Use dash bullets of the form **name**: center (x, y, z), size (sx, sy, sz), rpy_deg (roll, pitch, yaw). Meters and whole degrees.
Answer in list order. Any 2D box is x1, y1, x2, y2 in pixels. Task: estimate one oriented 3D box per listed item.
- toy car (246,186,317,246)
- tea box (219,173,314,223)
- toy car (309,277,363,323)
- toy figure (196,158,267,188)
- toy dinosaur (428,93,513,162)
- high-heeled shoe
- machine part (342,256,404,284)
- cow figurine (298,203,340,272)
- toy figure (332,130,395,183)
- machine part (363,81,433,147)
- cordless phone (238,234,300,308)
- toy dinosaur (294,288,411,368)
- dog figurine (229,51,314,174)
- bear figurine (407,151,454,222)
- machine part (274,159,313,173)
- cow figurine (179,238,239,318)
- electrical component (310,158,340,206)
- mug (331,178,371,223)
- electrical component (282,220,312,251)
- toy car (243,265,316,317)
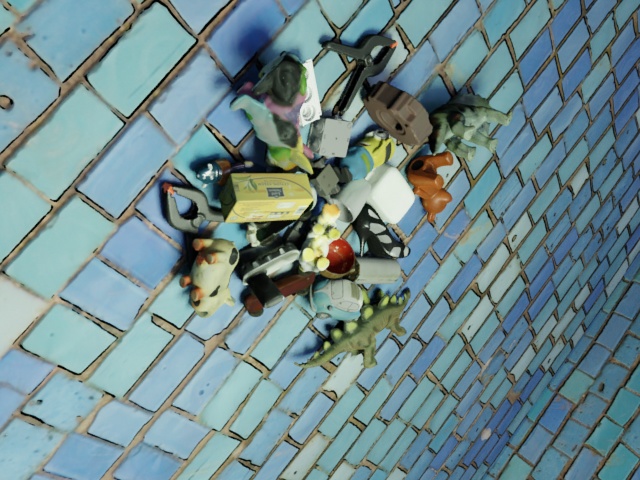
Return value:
- **toy car**: center (-0.088, -0.056, 1.222), size (0.202, 0.056, 0.073), rpy_deg (-35, 144, -26)
- **tea box**: center (-0.112, -0.087, 1.112), size (0.169, 0.068, 0.098), rpy_deg (-2, 156, -29)
- **toy car**: center (0.055, 0.150, 1.385), size (0.161, 0.103, 0.109), rpy_deg (22, 54, -30)
- **toy figure**: center (-0.186, -0.136, 1.109), size (0.154, 0.058, 0.064), rpy_deg (1, 105, -36)
- **toy dinosaur**: center (0.346, -0.293, 1.371), size (0.405, 0.192, 0.131), rpy_deg (-15, 127, -42)
- **high-heeled shoe**: center (0.175, -0.025, 1.463), size (0.248, 0.086, 0.145), rpy_deg (1, 96, -48)
- **machine part**: center (0.140, 0.083, 1.477), size (0.243, 0.079, 0.079), rpy_deg (3, 109, -41)
- **cow figurine**: center (-0.001, -0.004, 1.280), size (0.068, 0.098, 0.167), rpy_deg (26, 69, -11)
- **toy figure**: center (0.108, -0.200, 1.309), size (0.180, 0.082, 0.089), rpy_deg (-43, 151, -25)
- **machine part**: center (0.180, -0.291, 1.259), size (0.056, 0.180, 0.179), rpy_deg (-51, 134, -3)
- **cordless phone**: center (-0.097, 0.073, 1.187), size (0.147, 0.184, 0.088), rpy_deg (-26, 122, -13)
- **toy dinosaur**: center (0.116, 0.255, 1.529), size (0.471, 0.105, 0.198), rpy_deg (-36, 123, -33)
- **dog figurine**: center (-0.063, -0.238, 1.076), size (0.191, 0.108, 0.219), rpy_deg (-32, 121, 20)
- **bear figurine**: center (0.321, -0.140, 1.484), size (0.195, 0.132, 0.120), rpy_deg (50, 59, -36)
- **machine part**: center (-0.076, -0.153, 1.207), size (0.139, 0.039, 0.084), rpy_deg (-54, 142, -8)
- **cow figurine**: center (-0.226, 0.082, 1.139), size (0.127, 0.086, 0.194), rpy_deg (-9, 131, -47)
- **electrical component**: center (0.009, -0.140, 1.260), size (0.102, 0.045, 0.078), rpy_deg (51, 56, -30)
- **mug**: center (0.079, -0.100, 1.332), size (0.107, 0.081, 0.109), rpy_deg (-49, 165, -22)
- **electrical component**: center (-0.061, 0.000, 1.304), size (0.063, 0.021, 0.094), rpy_deg (35, 87, -45)
- **toy car**: center (-0.098, 0.117, 1.310), size (0.202, 0.053, 0.089), rpy_deg (-24, 139, -31)
